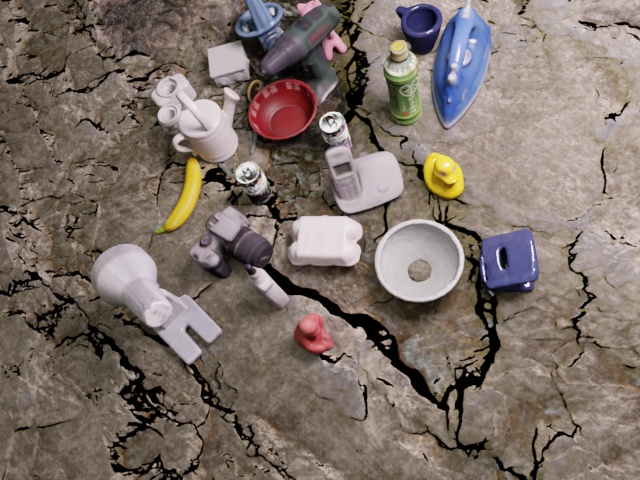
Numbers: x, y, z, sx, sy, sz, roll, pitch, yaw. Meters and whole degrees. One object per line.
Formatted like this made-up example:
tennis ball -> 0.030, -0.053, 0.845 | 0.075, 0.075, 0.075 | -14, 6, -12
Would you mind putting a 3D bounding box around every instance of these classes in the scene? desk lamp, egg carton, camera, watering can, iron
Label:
desk lamp -> -0.316, 0.121, 1.105 | 0.202, 0.214, 0.118 | 38, 80, 23
egg carton -> 0.011, 0.004, 1.162 | 0.150, 0.069, 0.107 | 0, 68, 12
camera -> -0.177, 0.014, 1.181 | 0.136, 0.101, 0.143 | 30, 77, 21
watering can -> -0.254, -0.265, 1.259 | 0.100, 0.194, 0.173 | 26, 76, 21
iron -> 0.295, -0.382, 1.218 | 0.118, 0.142, 0.258 | 10, 71, 16

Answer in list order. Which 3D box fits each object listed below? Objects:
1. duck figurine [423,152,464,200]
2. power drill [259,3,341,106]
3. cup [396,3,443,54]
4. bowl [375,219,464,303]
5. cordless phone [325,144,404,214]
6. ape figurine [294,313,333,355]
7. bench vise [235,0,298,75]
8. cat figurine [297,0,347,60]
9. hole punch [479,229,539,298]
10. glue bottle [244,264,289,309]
duck figurine -> 0.250, -0.142, 1.162 | 0.077, 0.086, 0.104 | -28, 65, 0
power drill -> -0.030, -0.393, 1.255 | 0.075, 0.209, 0.230 | 31, 78, 22
cup -> 0.221, -0.474, 1.297 | 0.117, 0.095, 0.092 | 38, 80, 23
bowl -> 0.192, 0.049, 1.103 | 0.167, 0.075, 0.167 | -4, 68, 10
cordless phone -> 0.085, -0.139, 1.141 | 0.147, 0.185, 0.094 | -21, 65, 3
ape figurine -> -0.017, 0.174, 1.087 | 0.076, 0.092, 0.078 | 7, 70, 15
bench vise -> -0.119, -0.503, 1.313 | 0.207, 0.220, 0.121 | 35, 79, 22
cat figurine -> 0.002, -0.506, 1.344 | 0.067, 0.118, 0.127 | -33, 65, -2
hole punch -> 0.348, 0.043, 1.063 | 0.101, 0.091, 0.108 | -5, 67, 10
glue bottle -> -0.112, 0.080, 1.101 | 0.078, 0.173, 0.037 | 37, 80, 23
